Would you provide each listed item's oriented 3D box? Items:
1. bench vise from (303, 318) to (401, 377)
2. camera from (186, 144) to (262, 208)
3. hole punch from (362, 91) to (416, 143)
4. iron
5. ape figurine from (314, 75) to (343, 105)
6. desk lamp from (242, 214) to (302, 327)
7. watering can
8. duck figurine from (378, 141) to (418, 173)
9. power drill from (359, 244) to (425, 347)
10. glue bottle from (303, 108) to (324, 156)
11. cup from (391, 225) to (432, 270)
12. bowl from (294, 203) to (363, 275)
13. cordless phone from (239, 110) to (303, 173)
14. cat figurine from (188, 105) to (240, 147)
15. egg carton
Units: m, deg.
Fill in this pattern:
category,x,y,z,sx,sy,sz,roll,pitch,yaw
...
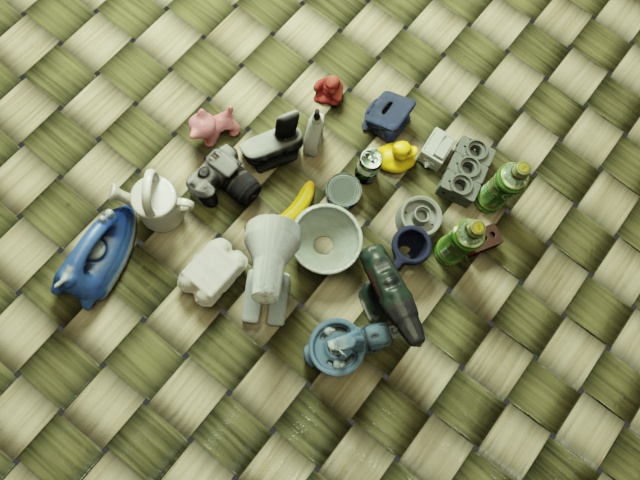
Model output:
category,x,y,z,sx,sy,sz,roll,pitch,yaw
bench vise,0.067,0.202,1.193,0.207,0.219,0.121,-32,80,-12
camera,-0.214,-0.134,1.317,0.137,0.101,0.143,39,76,6
hole punch,0.166,-0.308,1.400,0.101,0.091,0.109,34,75,4
iron,-0.484,0.013,1.235,0.118,0.141,0.258,25,75,2
ape figurine,0.027,-0.374,1.404,0.076,0.092,0.078,-35,81,-12
desk lamp,-0.106,0.068,1.216,0.118,0.213,0.203,6,75,-3
watering can,-0.367,-0.088,1.243,0.173,0.194,0.101,-15,77,-8
duck figurine,0.186,-0.209,1.379,0.104,0.086,0.077,0,75,-5
power drill,0.146,0.128,1.225,0.076,0.208,0.229,-22,78,-10
glue bottle,-0.011,-0.261,1.330,0.037,0.173,0.078,16,75,0
cup,0.195,0.032,1.313,0.091,0.095,0.118,37,76,5
bowl,0.012,0.005,1.314,0.167,0.074,0.167,1,75,-5
cordless phone,-0.111,-0.240,1.310,0.148,0.185,0.094,-27,79,-11
cat figurine,-0.254,-0.275,1.341,0.128,0.117,0.067,-31,80,-11
egg carton,-0.239,0.071,1.278,0.107,0.069,0.150,38,76,5
